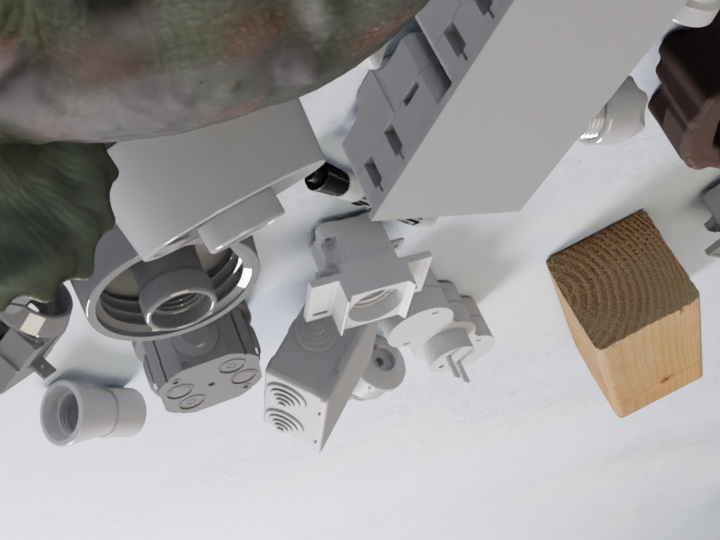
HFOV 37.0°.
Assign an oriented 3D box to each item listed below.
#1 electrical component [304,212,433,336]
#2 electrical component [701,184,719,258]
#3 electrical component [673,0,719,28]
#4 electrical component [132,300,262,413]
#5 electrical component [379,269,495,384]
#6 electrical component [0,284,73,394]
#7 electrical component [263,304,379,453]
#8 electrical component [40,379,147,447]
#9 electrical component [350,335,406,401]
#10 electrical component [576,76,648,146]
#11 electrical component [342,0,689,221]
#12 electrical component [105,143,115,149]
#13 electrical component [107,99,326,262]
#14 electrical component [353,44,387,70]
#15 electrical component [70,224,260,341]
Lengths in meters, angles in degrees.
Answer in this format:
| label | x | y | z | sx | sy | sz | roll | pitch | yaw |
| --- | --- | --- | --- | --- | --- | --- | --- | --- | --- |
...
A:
| label | x | y | z | sx | sy | sz | roll | pitch | yaw |
| --- | --- | --- | --- | --- | --- | --- | --- | --- | --- |
| electrical component | 0.000 | 0.000 | 0.682 | 0.081 | 0.063 | 0.042 | -15 | 150 | -18 |
| electrical component | 0.335 | -0.043 | 0.875 | 0.121 | 0.063 | 0.079 | 6 | 140 | -44 |
| electrical component | 0.181 | -0.160 | 0.575 | 0.040 | 0.040 | 0.046 | -9 | 144 | -27 |
| electrical component | -0.105 | 0.054 | 0.706 | 0.080 | 0.051 | 0.080 | -19 | 152 | -11 |
| electrical component | 0.063 | 0.053 | 0.814 | 0.052 | 0.073 | 0.138 | -33 | 151 | 15 |
| electrical component | -0.191 | 0.030 | 0.594 | 0.055 | 0.066 | 0.048 | -48 | 180 | 23 |
| electrical component | -0.028 | 0.065 | 0.747 | 0.099 | 0.048 | 0.099 | 100 | 17 | -58 |
| electrical component | -0.179 | 0.098 | 0.736 | 0.044 | 0.044 | 0.065 | -39 | 154 | 25 |
| electrical component | 0.003 | 0.083 | 0.853 | 0.048 | 0.048 | 0.062 | -3 | 152 | -35 |
| electrical component | 0.138 | -0.096 | 0.647 | 0.062 | 0.043 | 0.043 | -8 | 148 | -27 |
| electrical component | 0.076 | -0.109 | 0.556 | 0.105 | 0.060 | 0.186 | -5 | 147 | -32 |
| electrical component | -0.140 | -0.069 | 0.475 | 0.078 | 0.040 | 0.040 | -12 | 150 | -24 |
| electrical component | -0.067 | -0.043 | 0.509 | 0.108 | 0.060 | 0.108 | -29 | -178 | 1 |
| electrical component | -0.023 | -0.130 | 0.436 | 0.076 | 0.083 | 0.047 | 8 | 162 | 23 |
| electrical component | -0.108 | -0.002 | 0.597 | 0.108 | 0.060 | 0.108 | -19 | 152 | -11 |
